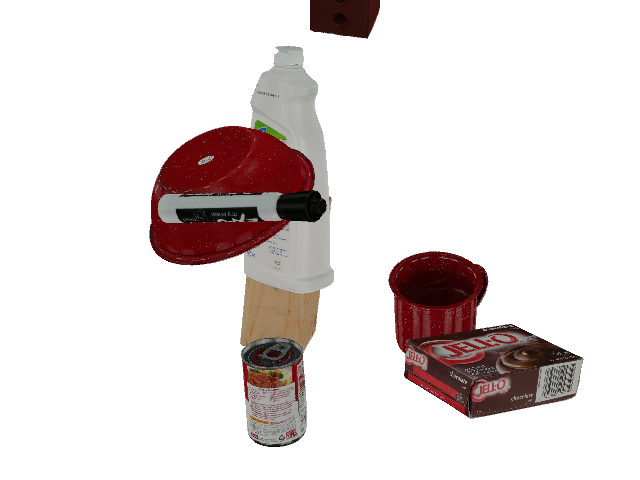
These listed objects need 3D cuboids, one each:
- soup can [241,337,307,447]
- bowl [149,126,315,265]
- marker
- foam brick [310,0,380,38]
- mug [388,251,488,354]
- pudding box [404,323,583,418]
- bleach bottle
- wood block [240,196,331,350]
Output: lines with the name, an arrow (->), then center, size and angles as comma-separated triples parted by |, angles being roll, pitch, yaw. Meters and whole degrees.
soup can -> -0.050, 0.167, 1.179 | 0.068, 0.102, 0.068 | -2, 23, 1
bowl -> -0.089, -0.052, 0.938 | 0.162, 0.055, 0.162 | -17, 36, 13
marker -> -0.049, -0.020, 0.653 | 0.121, 0.020, 0.020 | 0, 0, 34
foam brick -> 0.022, -0.217, 0.897 | 0.053, 0.078, 0.051 | 9, 46, 10
mug -> 0.125, 0.066, 1.084 | 0.117, 0.081, 0.093 | -29, 43, -30
pudding box -> 0.137, 0.102, 0.854 | 0.113, 0.039, 0.090 | -3, 17, -30
bleach bottle -> -0.031, -0.077, 1.132 | 0.103, 0.251, 0.067 | 16, 21, 37
wood block -> -0.048, 0.041, 1.459 | 0.090, 0.206, 0.090 | 11, 22, 10
